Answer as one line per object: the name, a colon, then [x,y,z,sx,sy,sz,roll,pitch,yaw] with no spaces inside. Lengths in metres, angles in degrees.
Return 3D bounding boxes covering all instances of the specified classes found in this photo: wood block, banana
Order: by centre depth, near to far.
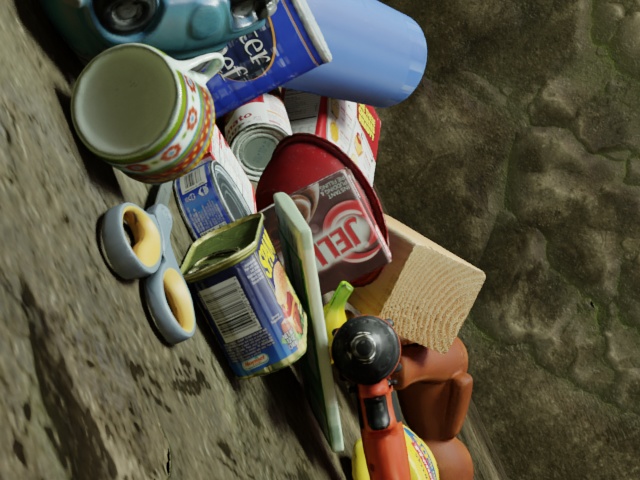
banana: [0.012,0.085,0.962,0.037,0.069,0.198,41,-7,7]
wood block: [0.067,0.028,1.091,0.090,0.090,0.206,23,6,-27]

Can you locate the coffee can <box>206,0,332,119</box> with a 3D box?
coffee can: [-0.074,-0.174,0.948,0.103,0.140,0.103,62,8,-15]

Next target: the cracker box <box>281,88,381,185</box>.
cracker box: [0.005,-0.104,1.262,0.164,0.072,0.213,56,34,-49]

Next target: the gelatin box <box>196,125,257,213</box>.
gelatin box: [-0.085,-0.051,0.887,0.089,0.030,0.073,60,10,-31]

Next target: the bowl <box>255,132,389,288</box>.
bowl: [-0.012,-0.016,0.998,0.162,0.055,0.162,33,-42,35]

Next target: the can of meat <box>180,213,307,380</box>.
can of meat: [-0.049,0.038,0.726,0.102,0.057,0.084,-88,153,-75]

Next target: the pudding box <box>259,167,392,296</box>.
pudding box: [-0.006,0.001,0.927,0.090,0.113,0.039,62,11,-6]

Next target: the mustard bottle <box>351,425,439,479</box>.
mustard bottle: [0.075,0.216,0.975,0.191,0.058,0.096,30,36,-78]

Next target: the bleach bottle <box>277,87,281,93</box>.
bleach bottle: [-0.075,-0.174,1.261,0.102,0.068,0.250,-100,166,-51]

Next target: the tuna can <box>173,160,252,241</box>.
tuna can: [-0.076,-0.017,0.812,0.086,0.034,0.086,61,8,-14]

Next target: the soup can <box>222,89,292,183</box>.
soup can: [-0.064,-0.111,1.090,0.068,0.068,0.102,59,9,-33]

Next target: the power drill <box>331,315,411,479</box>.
power drill: [0.048,0.149,0.804,0.184,0.057,0.187,47,34,-82]

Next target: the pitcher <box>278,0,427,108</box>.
pitcher: [-0.002,-0.224,1.125,0.242,0.149,0.145,9,20,-46]

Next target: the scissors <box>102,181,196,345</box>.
scissors: [-0.095,0.006,0.670,0.201,0.016,0.096,-64,129,-81]
